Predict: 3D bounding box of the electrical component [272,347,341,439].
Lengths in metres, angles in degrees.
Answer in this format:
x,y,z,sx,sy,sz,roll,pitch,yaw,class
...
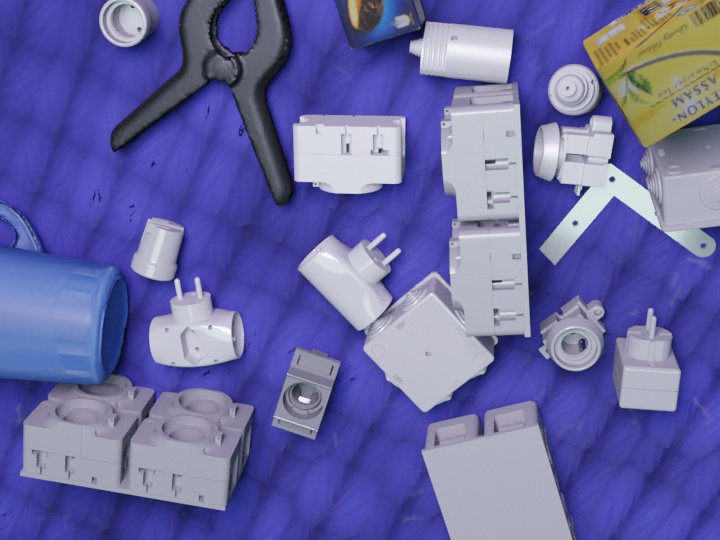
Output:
x,y,z,sx,sy,sz,roll,pitch,yaw,class
-0.047,0.106,0.973,0.042,0.063,0.081,19,111,-1,electrical component

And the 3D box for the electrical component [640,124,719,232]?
x,y,z,sx,sy,sz,roll,pitch,yaw,class
0.276,-0.076,0.850,0.100,0.099,0.048,-7,121,9,electrical component

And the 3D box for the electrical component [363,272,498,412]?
x,y,z,sx,sy,sz,roll,pitch,yaw,class
0.062,0.065,0.953,0.100,0.048,0.099,-40,101,18,electrical component

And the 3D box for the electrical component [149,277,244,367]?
x,y,z,sx,sy,sz,roll,pitch,yaw,class
-0.151,0.044,0.975,0.077,0.043,0.079,-4,109,9,electrical component

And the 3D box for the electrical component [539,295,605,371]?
x,y,z,sx,sy,sz,roll,pitch,yaw,class
0.185,0.057,0.930,0.066,0.055,0.048,-39,100,18,electrical component

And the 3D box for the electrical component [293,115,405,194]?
x,y,z,sx,sy,sz,roll,pitch,yaw,class
-0.008,-0.098,0.904,0.089,0.050,0.055,2,109,7,electrical component

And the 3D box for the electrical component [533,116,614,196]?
x,y,z,sx,sy,sz,roll,pitch,yaw,class
0.174,-0.096,0.885,0.055,0.048,0.066,4,110,-2,electrical component

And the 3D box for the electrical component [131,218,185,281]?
x,y,z,sx,sy,sz,roll,pitch,yaw,class
-0.179,-0.019,0.960,0.040,0.040,0.046,20,105,0,electrical component

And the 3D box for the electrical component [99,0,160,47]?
x,y,z,sx,sy,sz,roll,pitch,yaw,class
-0.189,-0.208,0.891,0.040,0.046,0.040,2,109,7,electrical component

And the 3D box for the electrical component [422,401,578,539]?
x,y,z,sx,sy,sz,roll,pitch,yaw,class
0.136,0.222,0.992,0.105,0.060,0.186,-15,107,12,electrical component

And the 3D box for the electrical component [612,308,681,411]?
x,y,z,sx,sy,sz,roll,pitch,yaw,class
0.247,0.072,0.922,0.047,0.065,0.076,3,109,6,electrical component

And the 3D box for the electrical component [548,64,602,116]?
x,y,z,sx,sy,sz,roll,pitch,yaw,class
0.170,-0.143,0.854,0.040,0.078,0.040,2,98,17,electrical component

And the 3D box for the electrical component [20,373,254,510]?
x,y,z,sx,sy,sz,roll,pitch,yaw,class
-0.200,0.151,0.986,0.186,0.105,0.060,9,110,4,electrical component

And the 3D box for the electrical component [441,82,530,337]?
x,y,z,sx,sy,sz,roll,pitch,yaw,class
0.103,-0.050,0.877,0.060,0.105,0.186,-3,109,8,electrical component

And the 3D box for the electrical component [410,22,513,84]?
x,y,z,sx,sy,sz,roll,pitch,yaw,class
0.081,-0.176,0.869,0.081,0.043,0.043,7,110,5,electrical component

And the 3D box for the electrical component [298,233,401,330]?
x,y,z,sx,sy,sz,roll,pitch,yaw,class
0.000,0.000,0.940,0.079,0.044,0.077,-41,100,18,electrical component
